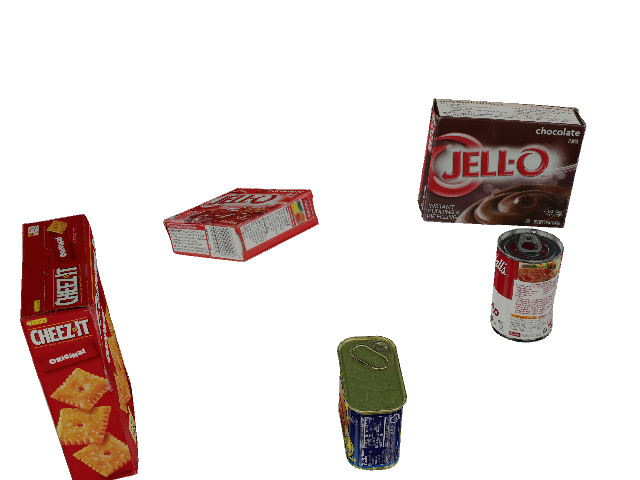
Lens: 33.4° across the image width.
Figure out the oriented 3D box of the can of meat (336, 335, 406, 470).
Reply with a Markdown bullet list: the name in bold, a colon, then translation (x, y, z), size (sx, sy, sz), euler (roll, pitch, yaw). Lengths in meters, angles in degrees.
- **can of meat**: translation (0.047, 0.156, 1.021), size (0.057, 0.084, 0.102), euler (-3, 36, -4)

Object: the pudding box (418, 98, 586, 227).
- **pudding box**: translation (0.136, -0.058, 0.809), size (0.113, 0.090, 0.039), euler (2, 34, -4)

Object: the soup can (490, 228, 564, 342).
- **soup can**: translation (0.216, 0.047, 1.124), size (0.068, 0.102, 0.068), euler (0, 30, 0)

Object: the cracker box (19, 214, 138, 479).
- **cracker box**: translation (-0.235, 0.107, 1.048), size (0.072, 0.214, 0.164), euler (-11, 34, -8)

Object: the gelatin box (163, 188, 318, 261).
- **gelatin box**: translation (-0.058, -0.014, 0.769), size (0.073, 0.030, 0.089), euler (-27, 21, -37)
